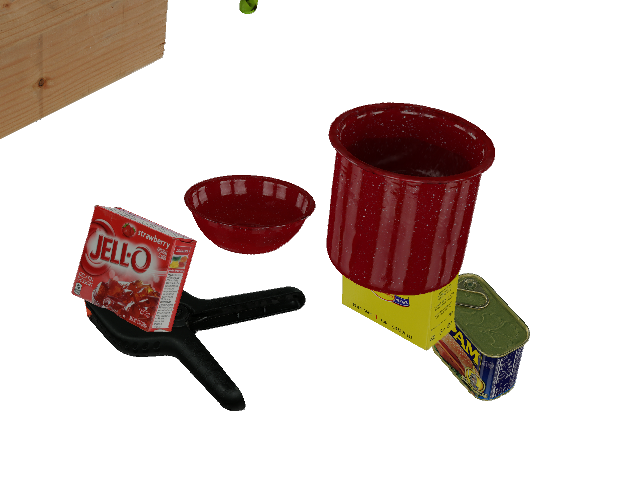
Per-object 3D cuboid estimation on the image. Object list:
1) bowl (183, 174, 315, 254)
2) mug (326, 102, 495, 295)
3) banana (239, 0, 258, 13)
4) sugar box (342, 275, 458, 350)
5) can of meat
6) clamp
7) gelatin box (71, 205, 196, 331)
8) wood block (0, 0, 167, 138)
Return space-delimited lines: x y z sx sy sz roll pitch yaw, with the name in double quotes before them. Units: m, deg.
"bowl" -0.089 -0.027 1.320 0.162 0.055 0.162 4 25 -2
"mug" 0.054 -0.027 0.621 0.093 0.081 0.117 24 37 25
"banana" -0.108 -0.195 0.683 0.198 0.069 0.037 19 -34 28
"sugar box" 0.063 -0.008 0.827 0.093 0.176 0.048 27 47 32
"can of meat" 0.155 0.098 1.059 0.057 0.084 0.102 -25 52 -20
"clamp" -0.134 0.088 1.015 0.210 0.036 0.164 7 37 11
"gelatin box" -0.143 0.020 0.807 0.089 0.073 0.030 22 9 32
"wood block" -0.233 -0.178 0.922 0.090 0.091 0.205 30 43 21
